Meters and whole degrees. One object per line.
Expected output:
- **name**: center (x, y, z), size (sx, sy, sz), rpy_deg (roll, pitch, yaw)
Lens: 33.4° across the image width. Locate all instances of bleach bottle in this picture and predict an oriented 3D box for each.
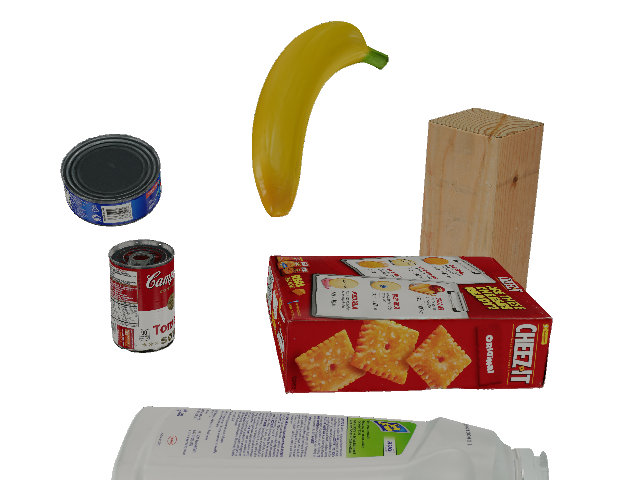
- **bleach bottle**: center (0.010, 0.143, 0.638), size (0.251, 0.068, 0.102), rpy_deg (0, 18, 2)

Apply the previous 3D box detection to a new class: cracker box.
- **cracker box**: center (0.067, 0.069, 0.912), size (0.213, 0.072, 0.164), rpy_deg (1, 17, -8)

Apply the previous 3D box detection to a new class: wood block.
- **wood block**: center (0.168, -0.026, 1.135), size (0.090, 0.206, 0.090), rpy_deg (20, 27, 38)

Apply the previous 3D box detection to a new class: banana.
- **banana**: center (-0.008, -0.101, 0.750), size (0.069, 0.197, 0.037), rpy_deg (40, -39, -9)

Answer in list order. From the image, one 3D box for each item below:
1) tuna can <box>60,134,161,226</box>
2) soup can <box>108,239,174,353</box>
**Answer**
- **tuna can**: center (-0.182, -0.053, 0.937), size (0.086, 0.086, 0.034), rpy_deg (0, -42, -4)
- **soup can**: center (-0.188, 0.059, 1.125), size (0.068, 0.102, 0.068), rpy_deg (2, 23, -1)
